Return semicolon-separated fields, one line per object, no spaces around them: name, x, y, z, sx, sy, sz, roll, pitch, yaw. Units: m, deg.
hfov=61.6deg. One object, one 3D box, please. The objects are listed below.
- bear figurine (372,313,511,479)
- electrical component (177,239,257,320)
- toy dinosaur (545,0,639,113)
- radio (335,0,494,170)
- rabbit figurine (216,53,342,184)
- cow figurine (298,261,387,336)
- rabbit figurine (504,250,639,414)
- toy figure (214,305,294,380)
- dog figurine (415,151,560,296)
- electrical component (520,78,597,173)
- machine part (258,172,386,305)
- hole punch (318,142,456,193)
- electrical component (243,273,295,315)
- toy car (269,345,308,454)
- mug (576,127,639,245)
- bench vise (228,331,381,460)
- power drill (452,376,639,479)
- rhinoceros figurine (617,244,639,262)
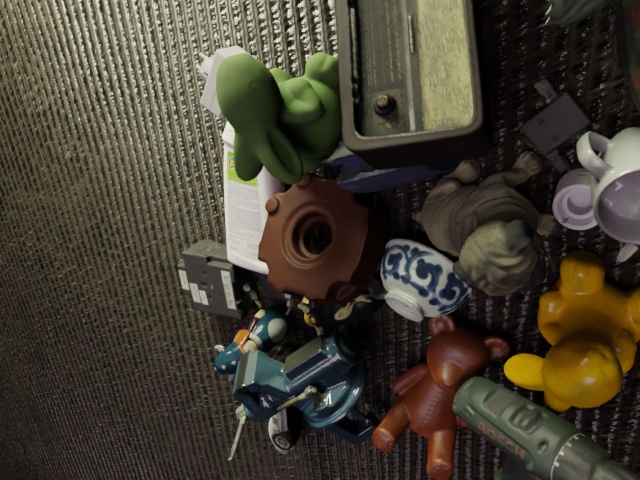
bear figurine;0.162;0.201;0.712;0.120;0.132;0.195;26;131;10
electrical component;-0.175;0.063;0.899;0.134;0.058;0.114;10;117;29
toy dinosaur;0.324;-0.147;0.438;0.192;0.131;0.404;-14;113;54
radio;0.086;-0.186;0.513;0.131;0.073;0.229;-7;76;24
rabbit figurine;-0.059;-0.145;0.619;0.121;0.170;0.159;6;90;34
cow figurine;0.025;0.093;0.760;0.167;0.098;0.068;-33;101;39
rabbit figurine;0.268;0.111;0.565;0.122;0.173;0.162;38;124;5
toy figure;-0.101;0.155;0.836;0.064;0.154;0.058;46;133;5
dog figurine;0.154;-0.006;0.566;0.172;0.190;0.121;-25;99;40
electrical component;0.243;-0.119;0.558;0.094;0.021;0.063;51;130;-1
machine part;-0.001;-0.002;0.699;0.179;0.056;0.179;-8;74;30
hole punch;0.084;-0.094;0.619;0.142;0.116;0.092;-9;117;36
electrical component;-0.070;0.070;0.842;0.102;0.045;0.078;13;121;27
toy car;-0.059;0.277;0.925;0.056;0.073;0.201;10;119;25
mug;0.284;-0.063;0.498;0.110;0.107;0.080;29;130;1
bench vise;-0.002;0.237;0.779;0.223;0.129;0.240;-43;115;13
power drill;0.255;0.268;0.604;0.232;0.086;0.207;32;156;46
rhinoceros figurine;0.380;0.023;0.517;0.190;0.073;0.112;35;138;11
